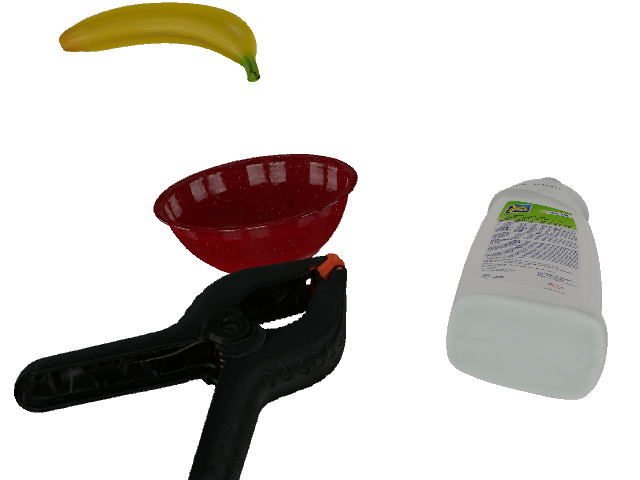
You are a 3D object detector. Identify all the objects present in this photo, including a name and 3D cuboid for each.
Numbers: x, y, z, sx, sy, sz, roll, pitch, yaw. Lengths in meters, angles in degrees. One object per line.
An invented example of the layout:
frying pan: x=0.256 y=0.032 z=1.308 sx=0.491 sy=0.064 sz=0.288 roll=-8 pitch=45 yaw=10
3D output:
bowl: x=-0.047 y=-0.017 z=0.845 sx=0.162 sy=0.055 sz=0.162 roll=-8 pitch=23 yaw=3
bleach bottle: x=0.160 y=0.015 z=0.768 sx=0.103 sy=0.068 sz=0.250 roll=12 pitch=28 yaw=13
banana: x=-0.138 y=-0.187 z=0.963 sx=0.198 sy=0.037 sz=0.069 roll=10 pitch=46 yaw=17
clamp: x=-0.038 y=0.060 z=0.490 sx=0.171 sy=0.039 sz=0.120 roll=-28 pitch=51 yaw=-32
